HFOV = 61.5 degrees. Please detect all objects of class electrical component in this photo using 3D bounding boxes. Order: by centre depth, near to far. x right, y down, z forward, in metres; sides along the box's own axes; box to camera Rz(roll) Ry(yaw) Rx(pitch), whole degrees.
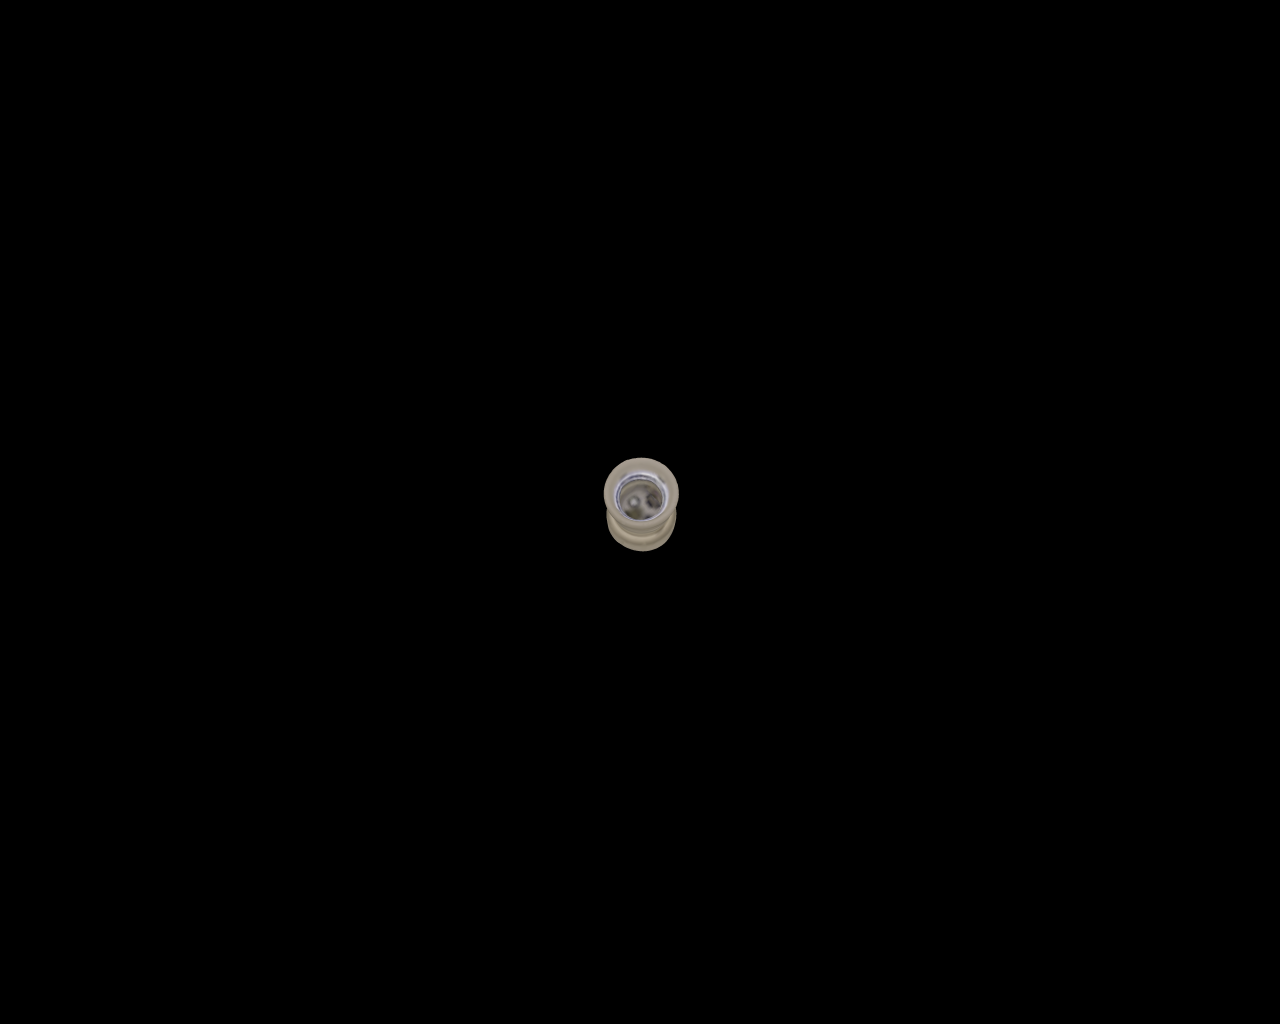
[{"bbox_3d":[0.001,-0.003,0.650,0.045,0.045,0.055,0,-21,0],"label":"electrical component"}]
